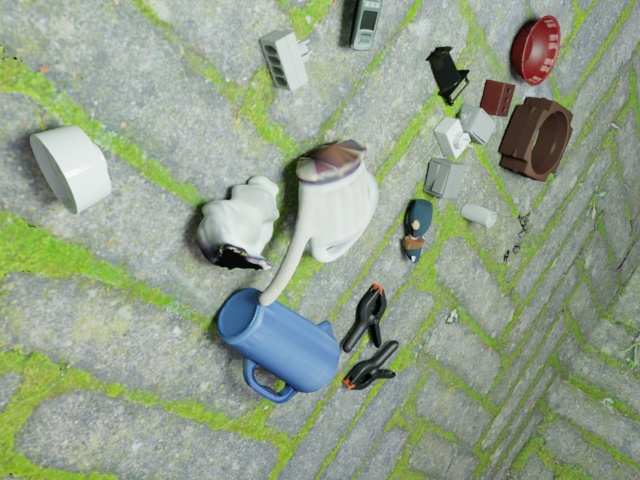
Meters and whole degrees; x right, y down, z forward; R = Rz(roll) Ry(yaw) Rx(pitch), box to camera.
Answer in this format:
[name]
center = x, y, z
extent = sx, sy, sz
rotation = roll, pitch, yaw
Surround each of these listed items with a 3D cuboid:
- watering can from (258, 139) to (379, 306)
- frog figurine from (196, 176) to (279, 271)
[watering can]
center = 0.003, -0.047, 0.931
extent = 0.353, 0.104, 0.219
rotation = -39, 133, -38
[frog figurine]
center = -0.133, -0.035, 0.855
extent = 0.136, 0.121, 0.162
rotation = 23, 59, -37
